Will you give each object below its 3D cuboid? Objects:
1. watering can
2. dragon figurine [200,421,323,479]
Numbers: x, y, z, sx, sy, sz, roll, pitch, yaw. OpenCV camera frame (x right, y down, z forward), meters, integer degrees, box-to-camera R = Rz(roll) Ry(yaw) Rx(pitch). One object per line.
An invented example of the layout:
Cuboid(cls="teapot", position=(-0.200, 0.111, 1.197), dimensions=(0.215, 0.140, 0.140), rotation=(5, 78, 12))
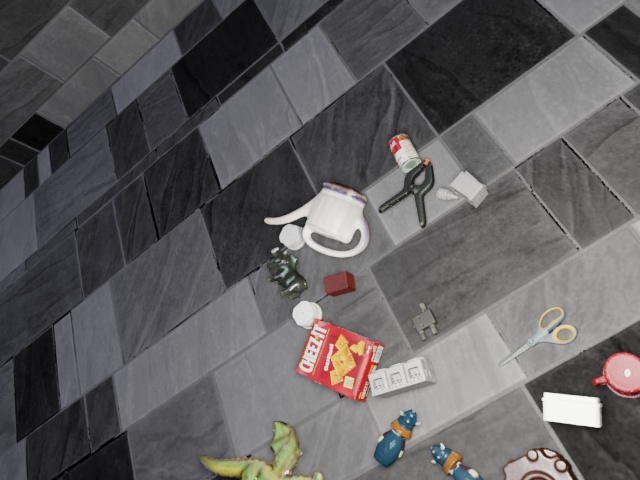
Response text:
Cuboid(cls="watering can", position=(0.005, -0.081, 1.614), dimensions=(0.349, 0.103, 0.225), rotation=(22, 84, 20))
Cuboid(cls="dragon figurine", position=(-0.150, 0.631, 1.452), dimensions=(0.413, 0.119, 0.246), rotation=(23, 67, 34))
